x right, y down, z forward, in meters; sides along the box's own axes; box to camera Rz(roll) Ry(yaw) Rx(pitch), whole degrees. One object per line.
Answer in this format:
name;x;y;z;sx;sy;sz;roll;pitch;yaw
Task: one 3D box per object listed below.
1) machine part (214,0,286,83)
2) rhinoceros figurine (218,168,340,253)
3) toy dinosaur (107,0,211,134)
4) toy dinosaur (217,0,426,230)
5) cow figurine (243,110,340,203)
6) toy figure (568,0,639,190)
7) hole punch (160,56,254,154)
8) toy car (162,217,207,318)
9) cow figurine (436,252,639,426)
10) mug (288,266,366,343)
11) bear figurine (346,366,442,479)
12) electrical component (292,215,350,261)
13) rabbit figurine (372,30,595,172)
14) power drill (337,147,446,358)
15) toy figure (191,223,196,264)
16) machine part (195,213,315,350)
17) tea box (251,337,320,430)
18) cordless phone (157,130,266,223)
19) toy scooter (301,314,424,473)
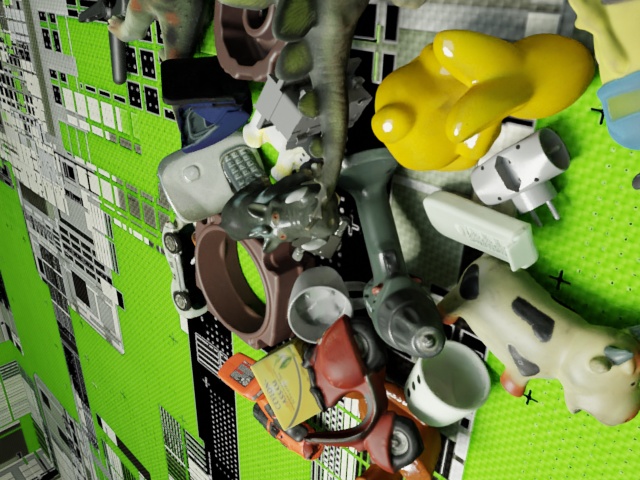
machine part;-0.061;-0.270;0.632;0.180;0.056;0.179;6;98;47
rhinoceros figurine;-0.047;-0.033;0.615;0.190;0.112;0.073;2;112;49
toy dinosaur;-0.216;-0.367;0.739;0.192;0.131;0.404;-13;104;49
toy dinosaur;-0.001;-0.252;0.493;0.105;0.198;0.470;4;109;49
cow figurine;-0.019;-0.116;0.678;0.167;0.068;0.098;51;131;16
toy figure;0.242;-0.129;0.381;0.089;0.082;0.180;-16;89;31
hole punch;-0.150;-0.186;0.730;0.142;0.116;0.092;-107;11;-45
toy car;-0.238;0.047;0.976;0.056;0.073;0.201;17;119;41
cow figurine;0.216;0.088;0.511;0.195;0.085;0.127;48;138;26
mug;0.011;0.072;0.712;0.107;0.110;0.080;-99;-8;-70
bear figurine;0.067;0.213;0.694;0.120;0.132;0.196;-40;83;32
electrical component;-0.001;-0.002;0.720;0.063;0.021;0.094;21;127;-10
rabbit figurine;0.137;-0.131;0.459;0.173;0.162;0.121;-9;89;31
power drill;0.075;0.010;0.565;0.232;0.086;0.207;85;167;-85
toy figure;-0.192;-0.019;0.904;0.058;0.064;0.154;30;130;40
machine part;-0.108;0.053;0.834;0.202;0.087;0.200;33;130;35
tea box;-0.034;0.193;0.763;0.098;0.068;0.169;61;-179;8
cordless phone;-0.128;-0.054;0.751;0.184;0.146;0.088;54;159;23
toy scooter;0.028;0.185;0.626;0.135;0.075;0.184;-24;71;12
